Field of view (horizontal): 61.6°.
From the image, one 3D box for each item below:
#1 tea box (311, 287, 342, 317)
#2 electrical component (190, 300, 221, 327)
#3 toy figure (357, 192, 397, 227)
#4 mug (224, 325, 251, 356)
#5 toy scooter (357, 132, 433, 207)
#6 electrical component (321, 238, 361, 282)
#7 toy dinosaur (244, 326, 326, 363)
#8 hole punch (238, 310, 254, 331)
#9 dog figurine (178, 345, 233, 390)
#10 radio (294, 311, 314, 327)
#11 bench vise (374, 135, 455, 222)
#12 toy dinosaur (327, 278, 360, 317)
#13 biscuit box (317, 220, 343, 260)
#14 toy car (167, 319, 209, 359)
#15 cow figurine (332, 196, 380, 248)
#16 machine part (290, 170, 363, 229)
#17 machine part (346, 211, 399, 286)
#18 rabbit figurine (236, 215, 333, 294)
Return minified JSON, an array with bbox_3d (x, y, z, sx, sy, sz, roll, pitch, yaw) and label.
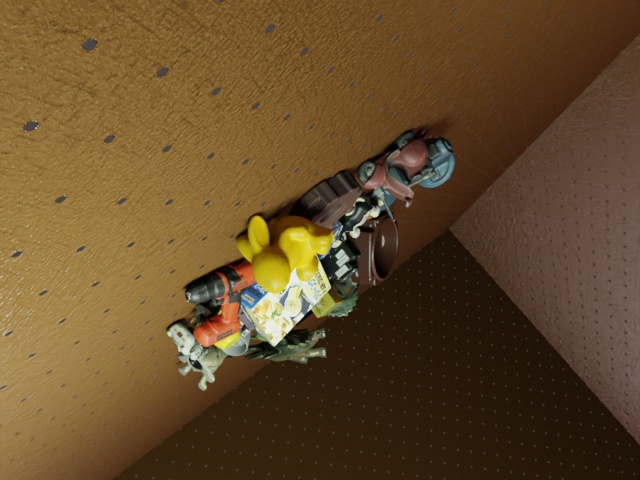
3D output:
[{"bbox_3d":[-0.021,0.128,1.495,0.068,0.170,0.098,-41,169,9],"label":"tea box"},{"bbox_3d":[-0.263,0.169,1.244,0.102,0.045,0.078,112,3,-71],"label":"electrical component"},{"bbox_3d":[0.137,-0.089,1.440,0.154,0.058,0.064,-36,162,11],"label":"toy figure"},{"bbox_3d":[-0.231,0.258,1.536,0.109,0.081,0.107,-48,-162,28],"label":"mug"},{"bbox_3d":[0.183,-0.147,1.179,0.184,0.135,0.075,-36,166,-17],"label":"toy scooter"},{"bbox_3d":[0.042,0.047,1.469,0.115,0.134,0.058,-42,167,21],"label":"electrical component"},{"bbox_3d":[-0.122,0.316,1.611,0.198,0.105,0.471,5,160,-25],"label":"toy dinosaur"},{"bbox_3d":[-0.175,0.147,1.355,0.142,0.092,0.115,-34,137,-11],"label":"hole punch"},{"bbox_3d":[-0.304,0.313,1.558,0.190,0.121,0.172,-47,179,-41],"label":"dog figurine"},{"bbox_3d":[-0.112,0.186,1.527,0.073,0.131,0.229,-42,167,12],"label":"radio"},{"bbox_3d":[0.252,-0.168,1.344,0.223,0.129,0.240,-47,159,26],"label":"bench vise"},{"bbox_3d":[0.069,0.117,1.669,0.131,0.192,0.404,-35,169,-27],"label":"toy dinosaur"},{"bbox_3d":[-0.003,-0.004,1.324,0.059,0.063,0.202,-33,166,-20],"label":"biscuit box"},{"bbox_3d":[-0.312,0.239,1.269,0.056,0.073,0.201,-39,168,-16],"label":"toy car"},{"bbox_3d":[0.068,-0.043,1.377,0.167,0.068,0.098,-46,161,17],"label":"cow figurine"},{"bbox_3d":[0.012,-0.070,1.146,0.179,0.056,0.179,-36,167,-10],"label":"machine part"},{"bbox_3d":[0.156,0.020,1.560,0.201,0.087,0.200,-20,114,-56],"label":"machine part"},{"bbox_3d":[-0.073,0.022,0.994,0.122,0.162,0.173,-47,-173,40],"label":"rabbit figurine"}]
